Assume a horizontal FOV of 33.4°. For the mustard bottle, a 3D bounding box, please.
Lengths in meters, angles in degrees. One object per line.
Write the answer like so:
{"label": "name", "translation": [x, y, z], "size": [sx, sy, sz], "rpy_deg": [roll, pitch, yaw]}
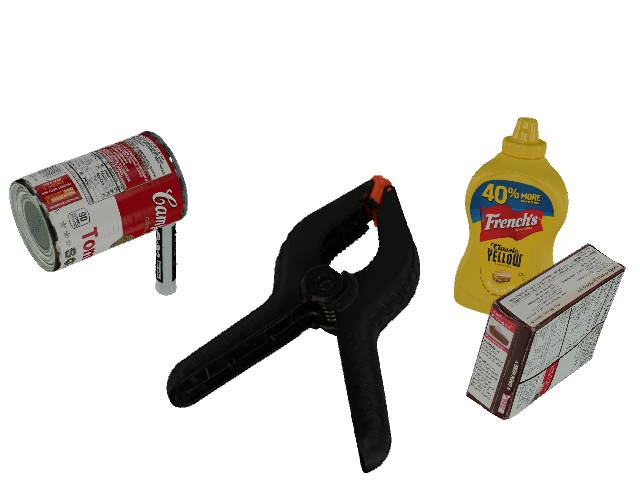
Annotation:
{"label": "mustard bottle", "translation": [0.186, -0.023, 1.023], "size": [0.096, 0.192, 0.058], "rpy_deg": [12, 20, 20]}

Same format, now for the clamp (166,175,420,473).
{"label": "clamp", "translation": [0.012, 0.041, 0.563], "size": [0.120, 0.171, 0.039], "rpy_deg": [26, -27, 19]}

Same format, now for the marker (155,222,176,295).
{"label": "marker", "translation": [-0.137, -0.002, 0.945], "size": [0.020, 0.121, 0.020], "rpy_deg": [4, 39, -4]}

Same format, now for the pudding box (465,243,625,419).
{"label": "pudding box", "translation": [0.158, 0.063, 0.746], "size": [0.039, 0.090, 0.113], "rpy_deg": [34, 44, 31]}

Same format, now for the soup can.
{"label": "soup can", "translation": [-0.152, -0.028, 0.732], "size": [0.102, 0.068, 0.069], "rpy_deg": [-25, 13, -30]}
